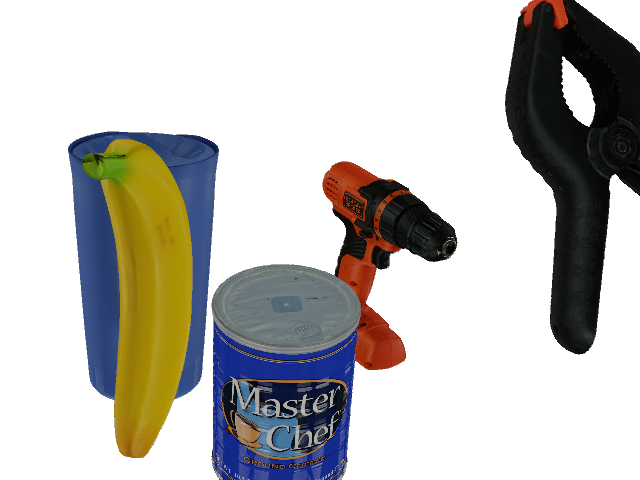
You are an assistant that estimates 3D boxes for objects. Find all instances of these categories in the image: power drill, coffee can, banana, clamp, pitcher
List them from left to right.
[{"bbox_3d":[-0.091,0.022,0.537,0.037,0.198,0.069,19,42,23],"label":"banana"},{"bbox_3d":[-0.163,0.028,0.982,0.145,0.243,0.148,19,25,39],"label":"pitcher"},{"bbox_3d":[-0.027,0.102,0.766,0.103,0.140,0.103,3,30,-2],"label":"coffee can"},{"bbox_3d":[0.061,0.032,1.069,0.057,0.188,0.185,-9,29,-32],"label":"power drill"},{"bbox_3d":[0.131,-0.033,0.518,0.120,0.171,0.039,-34,4,-23],"label":"clamp"}]
